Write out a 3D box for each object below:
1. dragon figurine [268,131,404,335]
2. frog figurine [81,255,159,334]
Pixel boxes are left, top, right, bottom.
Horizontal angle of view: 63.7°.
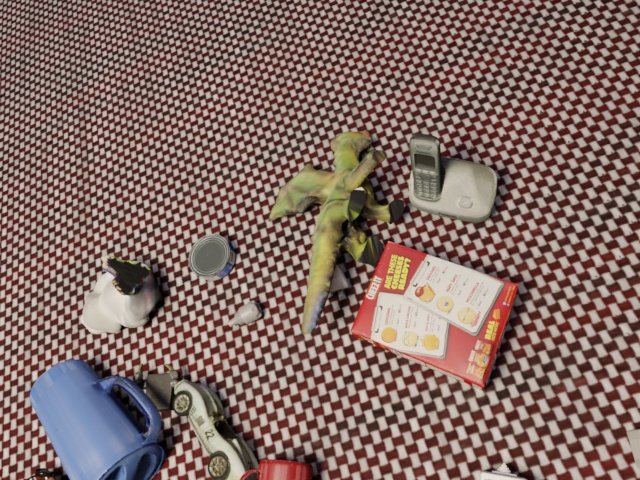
[{"bbox_3d":[0.003,-0.047,0.926,0.244,0.120,0.416,12,63,47],"label":"dragon figurine"},{"bbox_3d":[-0.379,0.120,0.978,0.138,0.124,0.157,36,117,18],"label":"frog figurine"}]
